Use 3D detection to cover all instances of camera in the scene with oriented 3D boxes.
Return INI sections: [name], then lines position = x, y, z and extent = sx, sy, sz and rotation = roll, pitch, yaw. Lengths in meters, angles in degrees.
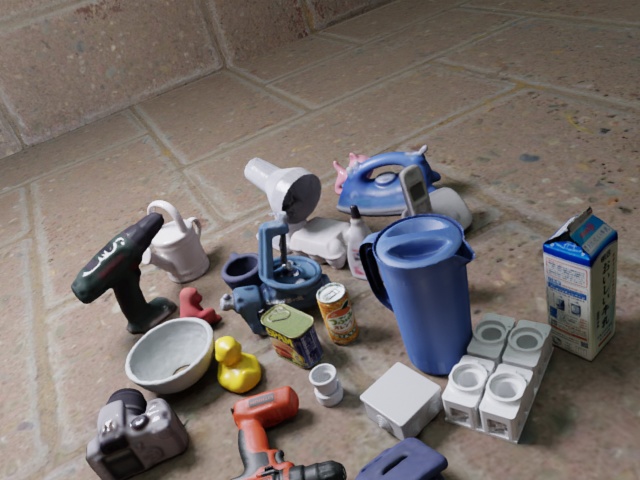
[camera]
position = -0.304, 0.295, 0.933
extent = 0.143, 0.101, 0.136
rotation = -21, 33, -6

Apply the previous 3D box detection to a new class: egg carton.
[egg carton]
position = 0.011, 0.004, 1.252
extent = 0.149, 0.069, 0.107
rotation = 12, 43, 38

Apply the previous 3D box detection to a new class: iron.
[iron]
position = 0.147, -0.142, 1.343
extent = 0.257, 0.142, 0.118
rotation = -7, 34, 16

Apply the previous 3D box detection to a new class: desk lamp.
[desk lamp]
position = -0.084, -0.078, 1.287
extent = 0.118, 0.214, 0.202
rotation = -37, 38, -28

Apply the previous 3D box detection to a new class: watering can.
[watering can]
position = -0.335, 0.000, 1.306
extent = 0.100, 0.194, 0.173
rotation = -8, 33, 14

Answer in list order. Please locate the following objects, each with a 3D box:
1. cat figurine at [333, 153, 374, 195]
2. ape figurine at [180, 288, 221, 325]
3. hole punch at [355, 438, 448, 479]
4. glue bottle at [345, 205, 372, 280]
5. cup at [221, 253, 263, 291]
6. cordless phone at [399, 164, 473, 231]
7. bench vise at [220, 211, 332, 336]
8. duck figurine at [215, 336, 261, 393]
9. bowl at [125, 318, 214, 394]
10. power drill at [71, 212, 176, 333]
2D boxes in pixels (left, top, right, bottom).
[cat figurine]
position = 0.088, -0.173, 1.439
extent = 0.127, 0.118, 0.067
rotation = 11, 42, 37
[ape figurine]
position = -0.253, 0.136, 1.158
extent = 0.076, 0.092, 0.077
rotation = -27, 34, -15
[hole punch]
position = 0.103, 0.307, 0.733
extent = 0.109, 0.091, 0.100
rotation = -30, 34, -19
[glue bottle]
position = 0.083, 0.004, 1.122
extent = 0.077, 0.173, 0.037
rotation = 4, 38, 30
[cup]
position = -0.152, 0.083, 1.188
extent = 0.092, 0.095, 0.117
rotation = -28, 34, -16
[cordless phone]
position = 0.230, -0.082, 1.172
extent = 0.148, 0.185, 0.093
rotation = -33, 36, -23
[bench vise]
position = -0.088, 0.066, 1.066
extent = 0.208, 0.220, 0.121
rotation = -34, 36, -24
[duck figurine]
position = -0.152, 0.210, 1.003
extent = 0.078, 0.086, 0.104
rotation = -32, 35, -21
[bowl]
position = -0.262, 0.223, 1.047
extent = 0.167, 0.075, 0.167
rotation = -12, 33, 8
[power drill]
position = -0.387, 0.080, 1.195
extent = 0.075, 0.209, 0.230
rotation = 17, 46, 42
